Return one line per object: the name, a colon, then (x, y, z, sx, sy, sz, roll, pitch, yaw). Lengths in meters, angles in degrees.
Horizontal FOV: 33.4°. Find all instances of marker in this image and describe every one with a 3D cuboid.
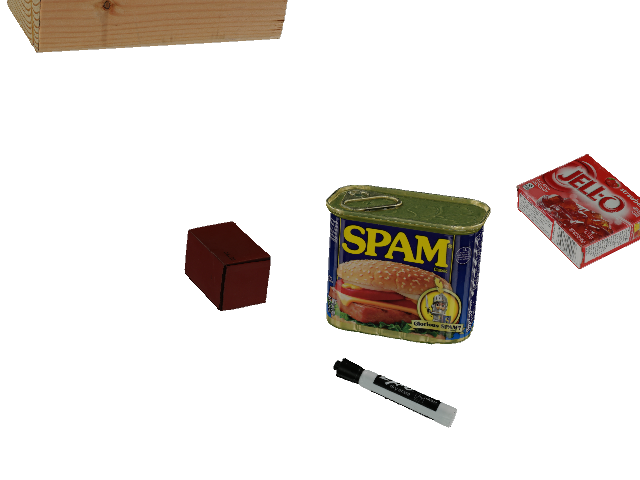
marker: (0.067, 0.139, 0.986, 0.121, 0.020, 0.020, 23, 7, 17)

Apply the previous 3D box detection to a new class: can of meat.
can of meat: (0.054, 0.016, 0.690, 0.102, 0.084, 0.057, 9, 22, 16)

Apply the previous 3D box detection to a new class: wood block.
wood block: (-0.134, -0.214, 0.851, 0.205, 0.091, 0.090, -9, 40, -28)

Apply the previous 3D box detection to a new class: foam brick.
foam brick: (-0.090, 0.024, 1.029, 0.052, 0.051, 0.078, -10, 32, -31)

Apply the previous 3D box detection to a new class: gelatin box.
gelatin box: (0.215, -0.026, 0.870, 0.073, 0.030, 0.089, -24, 47, -15)
